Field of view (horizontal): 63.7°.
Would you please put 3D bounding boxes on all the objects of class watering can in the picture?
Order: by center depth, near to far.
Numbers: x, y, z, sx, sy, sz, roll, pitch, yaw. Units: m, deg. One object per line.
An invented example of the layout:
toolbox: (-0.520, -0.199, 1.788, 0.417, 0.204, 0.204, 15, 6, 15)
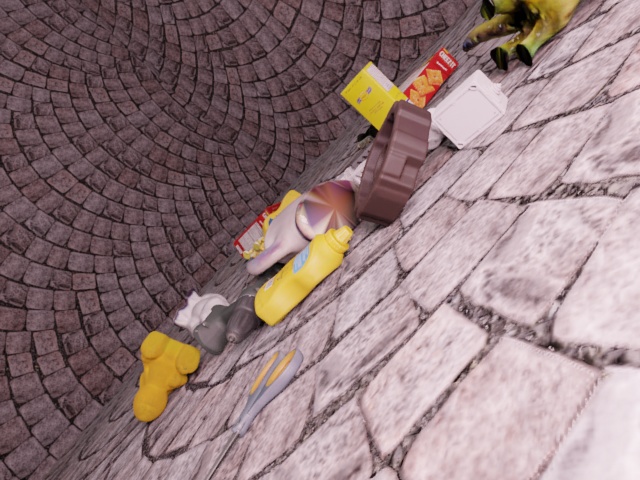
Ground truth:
watering can: (0.003, -0.049, 0.976, 0.353, 0.104, 0.221, -41, 6, -36)

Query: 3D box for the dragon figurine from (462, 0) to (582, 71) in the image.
dragon figurine: (0.363, -0.378, 0.776, 0.242, 0.121, 0.416, -34, 15, 8)

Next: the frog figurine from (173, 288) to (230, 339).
frog figurine: (-0.279, 0.194, 1.328, 0.159, 0.121, 0.140, 0, 24, 27)
